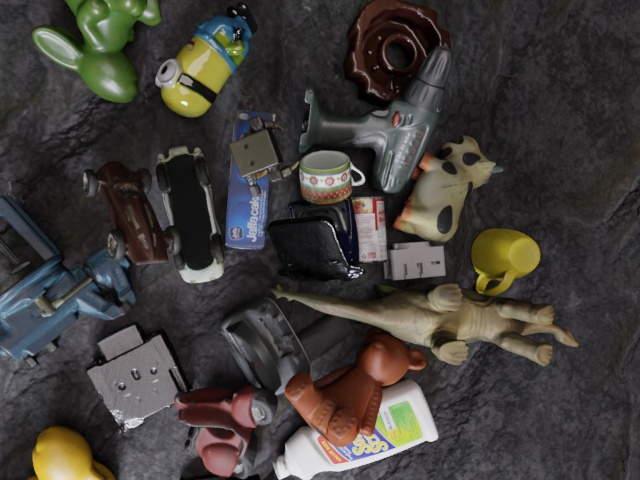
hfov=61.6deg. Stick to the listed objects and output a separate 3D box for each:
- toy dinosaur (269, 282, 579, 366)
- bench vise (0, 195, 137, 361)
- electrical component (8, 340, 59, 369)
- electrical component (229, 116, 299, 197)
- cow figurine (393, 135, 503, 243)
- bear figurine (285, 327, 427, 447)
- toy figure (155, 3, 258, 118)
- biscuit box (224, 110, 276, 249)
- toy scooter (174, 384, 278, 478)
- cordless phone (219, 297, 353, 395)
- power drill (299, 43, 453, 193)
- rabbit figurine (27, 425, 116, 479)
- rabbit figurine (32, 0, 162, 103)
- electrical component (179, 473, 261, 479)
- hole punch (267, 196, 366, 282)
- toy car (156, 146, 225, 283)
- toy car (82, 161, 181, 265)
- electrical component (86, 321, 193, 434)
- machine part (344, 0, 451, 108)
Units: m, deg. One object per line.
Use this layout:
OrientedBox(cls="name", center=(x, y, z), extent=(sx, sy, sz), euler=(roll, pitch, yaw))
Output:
OrientedBox(cls="toy dinosaur", center=(0.165, 0.111, 0.792), extent=(0.471, 0.198, 0.105), euler=(12, 87, -13))
OrientedBox(cls="bench vise", center=(-0.366, 0.029, 0.715), extent=(0.223, 0.129, 0.240), euler=(-41, 101, -16))
OrientedBox(cls="electrical component", center=(-0.416, 0.131, 0.749), extent=(0.063, 0.021, 0.094), euler=(-41, 96, -11))
OrientedBox(cls="electrical component", center=(-0.079, -0.121, 0.756), extent=(0.078, 0.045, 0.102), euler=(-25, 92, 17))
OrientedBox(cls="cow figurine", center=(0.208, -0.084, 0.857), extent=(0.127, 0.085, 0.195), euler=(26, 70, -2))
OrientedBox(cls="bear figurine", center=(0.061, 0.200, 0.783), extent=(0.120, 0.131, 0.196), euler=(34, 69, 31))
OrientedBox(cls="toy figure", center=(-0.161, -0.260, 0.784), extent=(0.089, 0.082, 0.180), euler=(43, 78, -7))
OrientedBox(cls="biscuit box", center=(-0.106, -0.087, 0.803), extent=(0.059, 0.063, 0.202), euler=(4, 88, -12))
OrientedBox(cls="toy scooter", center=(-0.145, 0.262, 0.754), extent=(0.135, 0.075, 0.183), euler=(15, 122, -11))
OrientedBox(cls="cordless phone", center=(-0.043, 0.137, 0.817), extent=(0.184, 0.089, 0.146), euler=(-32, 95, -23))
OrientedBox(cls="power drill", center=(0.074, -0.191, 0.808), extent=(0.207, 0.086, 0.231), euler=(6, 118, -10))
OrientedBox(cls="rabbit figurine", center=(-0.351, 0.337, 0.712), extent=(0.162, 0.122, 0.173), euler=(18, 85, -17))
OrientedBox(cls="rabbit figurine", center=(-0.303, -0.276, 0.737), extent=(0.159, 0.121, 0.170), euler=(0, 104, -9))
OrientedBox(cls="electrical component", center=(-0.147, 0.373, 0.783), extent=(0.119, 0.075, 0.047), euler=(0, 88, -16))
OrientedBox(cls="hole punch", center=(-0.002, -0.002, 0.800), extent=(0.142, 0.092, 0.115), euler=(-5, 121, 25))
OrientedBox(cls="toy car", center=(-0.189, -0.038, 0.788), extent=(0.073, 0.056, 0.201), euler=(-11, 90, -6))
OrientedBox(cls="toy car", center=(-0.251, -0.042, 0.714), extent=(0.089, 0.202, 0.053), euler=(-2, 129, -36))
OrientedBox(cls="electrical component", center=(-0.260, 0.188, 0.767), extent=(0.115, 0.058, 0.134), euler=(-28, 96, -14))
OrientedBox(cls="machine part", center=(0.123, -0.294, 0.862), extent=(0.179, 0.056, 0.179), euler=(0, 91, -13))
